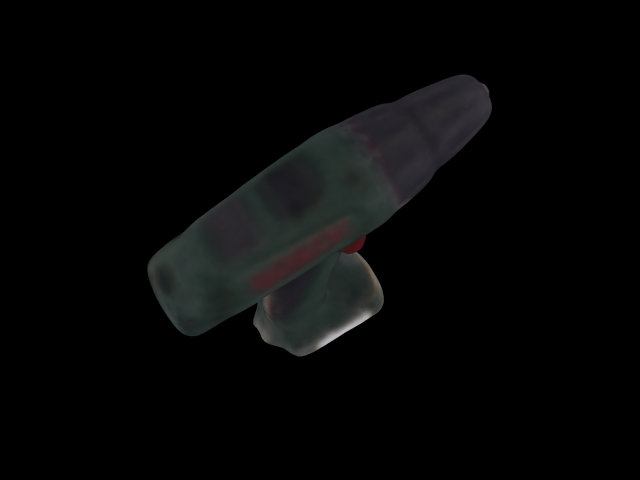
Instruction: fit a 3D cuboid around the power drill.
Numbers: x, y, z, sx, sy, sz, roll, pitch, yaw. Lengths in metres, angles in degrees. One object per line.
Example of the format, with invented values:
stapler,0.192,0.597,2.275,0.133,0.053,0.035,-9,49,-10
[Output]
power drill,0.004,0.001,0.400,0.230,0.208,0.075,-30,67,-14
